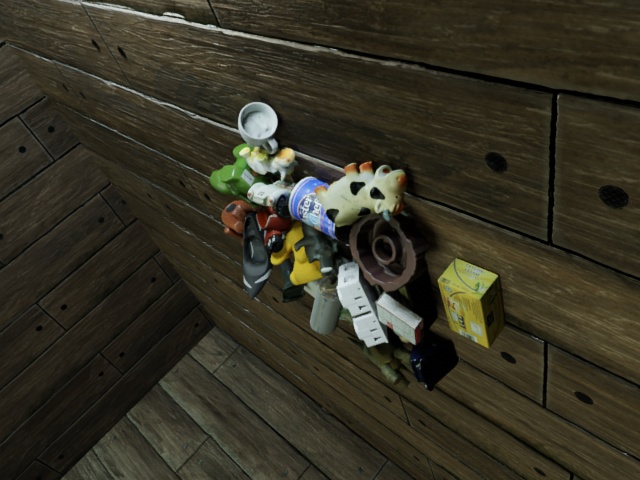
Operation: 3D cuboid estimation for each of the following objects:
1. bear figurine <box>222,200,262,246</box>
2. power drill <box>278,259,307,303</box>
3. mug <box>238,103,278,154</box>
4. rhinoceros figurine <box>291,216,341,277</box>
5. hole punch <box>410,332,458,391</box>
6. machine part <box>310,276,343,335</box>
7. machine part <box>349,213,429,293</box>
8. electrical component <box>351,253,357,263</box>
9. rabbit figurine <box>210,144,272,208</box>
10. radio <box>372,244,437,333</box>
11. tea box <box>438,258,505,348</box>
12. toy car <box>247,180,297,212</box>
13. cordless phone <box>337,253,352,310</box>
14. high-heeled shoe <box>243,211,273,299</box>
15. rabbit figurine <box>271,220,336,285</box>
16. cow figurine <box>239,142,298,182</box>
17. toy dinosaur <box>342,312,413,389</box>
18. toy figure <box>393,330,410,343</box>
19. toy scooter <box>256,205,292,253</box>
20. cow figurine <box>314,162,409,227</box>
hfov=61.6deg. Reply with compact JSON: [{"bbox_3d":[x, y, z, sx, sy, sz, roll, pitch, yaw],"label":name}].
[{"bbox_3d":[-0.216,-0.026,1.653,0.132,0.120,0.195,15,146,45],"label":"bear figurine"},{"bbox_3d":[-0.108,0.083,1.640,0.231,0.086,0.207,104,153,-57],"label":"power drill"},{"bbox_3d":[-0.130,-0.236,1.180,0.109,0.081,0.107,47,168,-4],"label":"mug"},{"bbox_3d":[-0.003,-0.004,1.316,0.112,0.073,0.190,-5,104,29],"label":"rhinoceros figurine"},{"bbox_3d":[0.277,0.302,1.378,0.092,0.116,0.142,35,157,43],"label":"hole punch"},{"bbox_3d":[0.021,0.175,1.417,0.079,0.079,0.243,36,142,22],"label":"machine part"},{"bbox_3d":[0.140,0.016,1.088,0.180,0.056,0.179,23,122,44],"label":"machine part"},{"bbox_3d":[0.104,0.032,1.253,0.093,0.063,0.021,58,-179,-30],"label":"electrical component"},{"bbox_3d":[-0.208,-0.162,1.400,0.170,0.121,0.159,-6,150,45],"label":"rabbit figurine"},{"bbox_3d":[0.188,0.118,1.245,0.131,0.073,0.229,27,152,38],"label":"radio"},{"bbox_3d":[0.303,0.126,1.064,0.098,0.068,0.169,26,151,39],"label":"tea box"},{"bbox_3d":[-0.092,-0.104,1.221,0.074,0.056,0.201,18,-166,19],"label":"toy car"},{"bbox_3d":[0.102,0.113,1.386,0.147,0.089,0.184,33,152,27],"label":"cordless phone"},{"bbox_3d":[-0.191,0.045,1.540,0.086,0.248,0.145,3,172,10],"label":"high-heeled shoe"},{"bbox_3d":[-0.045,0.025,1.435,0.162,0.122,0.173,-15,97,21],"label":"rabbit figurine"},{"bbox_3d":[-0.107,-0.176,1.249,0.168,0.068,0.098,23,153,47],"label":"cow figurine"},{"bbox_3d":[0.174,0.319,1.545,0.199,0.105,0.470,35,167,30],"label":"toy dinosaur"},{"bbox_3d":[0.222,0.230,1.396,0.154,0.058,0.064,58,-169,-53],"label":"toy figure"},{"bbox_3d":[-0.117,-0.070,1.398,0.135,0.075,0.183,54,130,49],"label":"toy scooter"},{"bbox_3d":[0.085,-0.080,1.012,0.195,0.085,0.127,-27,82,45],"label":"cow figurine"}]
